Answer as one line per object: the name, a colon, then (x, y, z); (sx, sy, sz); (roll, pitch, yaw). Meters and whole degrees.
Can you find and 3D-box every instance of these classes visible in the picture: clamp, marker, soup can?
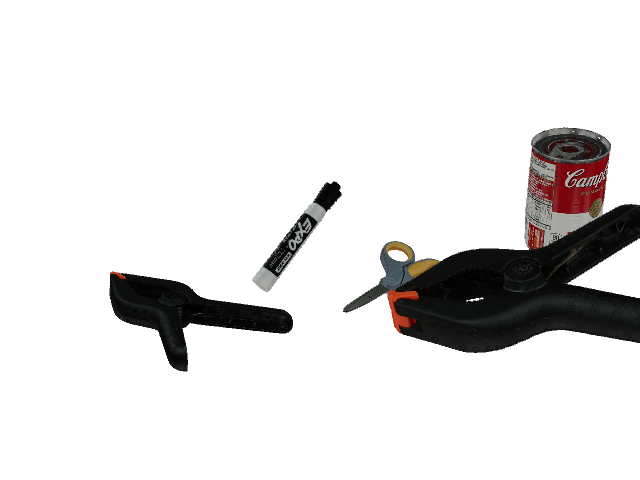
clamp: (0.128, 0.034, 0.621); (0.171, 0.039, 0.120); (-17, 28, 2)
clamp: (-0.157, 0.078, 1.120); (0.210, 0.036, 0.164); (17, 21, 30)
marker: (-0.020, -0.005, 0.980); (0.020, 0.121, 0.020); (35, -14, 10)
soup can: (0.219, -0.040, 0.951); (0.068, 0.102, 0.068); (-2, 30, 1)

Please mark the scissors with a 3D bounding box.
scissors: (0.073, 0.041, 1.286); (0.201, 0.016, 0.096); (-10, 41, -41)
